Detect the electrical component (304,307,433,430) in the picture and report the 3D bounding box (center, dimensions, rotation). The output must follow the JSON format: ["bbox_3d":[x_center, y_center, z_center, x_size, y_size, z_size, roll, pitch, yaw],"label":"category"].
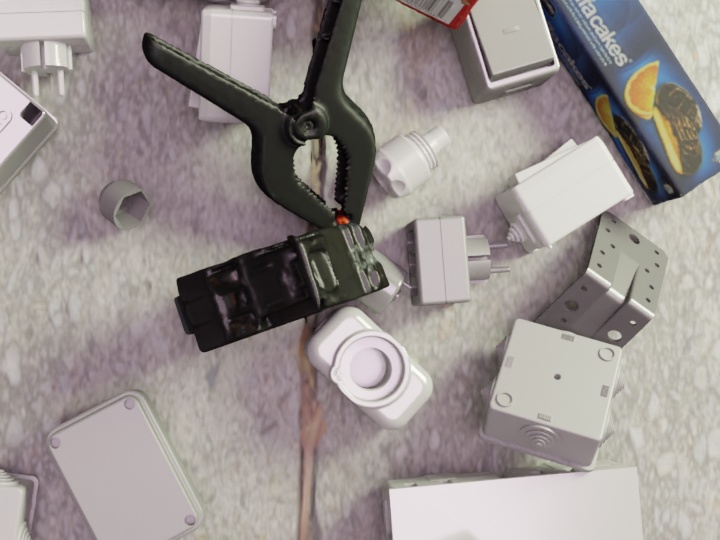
[{"bbox_3d":[0.006,0.074,0.812,0.095,0.059,0.053,43,84,-2],"label":"electrical component"}]

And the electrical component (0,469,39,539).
[{"bbox_3d":[-0.288,0.191,0.780,0.100,0.048,0.099,8,86,-5],"label":"electrical component"}]

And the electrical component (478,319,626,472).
[{"bbox_3d":[0.144,0.091,0.803,0.100,0.048,0.099,16,55,10],"label":"electrical component"}]

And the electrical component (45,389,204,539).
[{"bbox_3d":[-0.171,0.152,0.790,0.078,0.057,0.113,-28,90,-7],"label":"electrical component"}]

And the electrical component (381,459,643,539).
[{"bbox_3d":[0.114,0.206,0.815,0.186,0.060,0.105,-4,87,-6],"label":"electrical component"}]

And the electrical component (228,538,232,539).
[{"bbox_3d":[-0.117,0.225,0.799,0.062,0.043,0.043,-36,91,-8],"label":"electrical component"}]

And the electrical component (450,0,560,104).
[{"bbox_3d":[0.109,-0.186,0.835,0.062,0.061,0.096,-17,89,-6],"label":"electrical component"}]

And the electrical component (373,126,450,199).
[{"bbox_3d":[0.041,-0.087,0.832,0.062,0.043,0.043,-37,91,-8],"label":"electrical component"}]

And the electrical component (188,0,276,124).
[{"bbox_3d":[-0.094,-0.160,0.799,0.061,0.061,0.096,3,107,-6],"label":"electrical component"}]

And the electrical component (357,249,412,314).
[{"bbox_3d":[0.000,0.000,0.824,0.078,0.040,0.040,35,84,-3],"label":"electrical component"}]

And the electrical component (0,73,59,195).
[{"bbox_3d":[-0.300,-0.105,0.791,0.109,0.056,0.108,40,84,-3],"label":"electrical component"}]

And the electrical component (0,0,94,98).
[{"bbox_3d":[-0.235,-0.167,0.805,0.066,0.047,0.076,-4,88,-6],"label":"electrical component"}]

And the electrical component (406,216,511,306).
[{"bbox_3d":[0.078,-0.007,0.829,0.077,0.047,0.065,-4,87,-6],"label":"electrical component"}]

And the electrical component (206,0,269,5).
[{"bbox_3d":[-0.106,-0.244,0.804,0.083,0.047,0.075,3,86,-41],"label":"electrical component"}]

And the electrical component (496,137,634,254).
[{"bbox_3d":[0.149,-0.057,0.832,0.096,0.062,0.061,-32,91,-7],"label":"electrical component"}]
